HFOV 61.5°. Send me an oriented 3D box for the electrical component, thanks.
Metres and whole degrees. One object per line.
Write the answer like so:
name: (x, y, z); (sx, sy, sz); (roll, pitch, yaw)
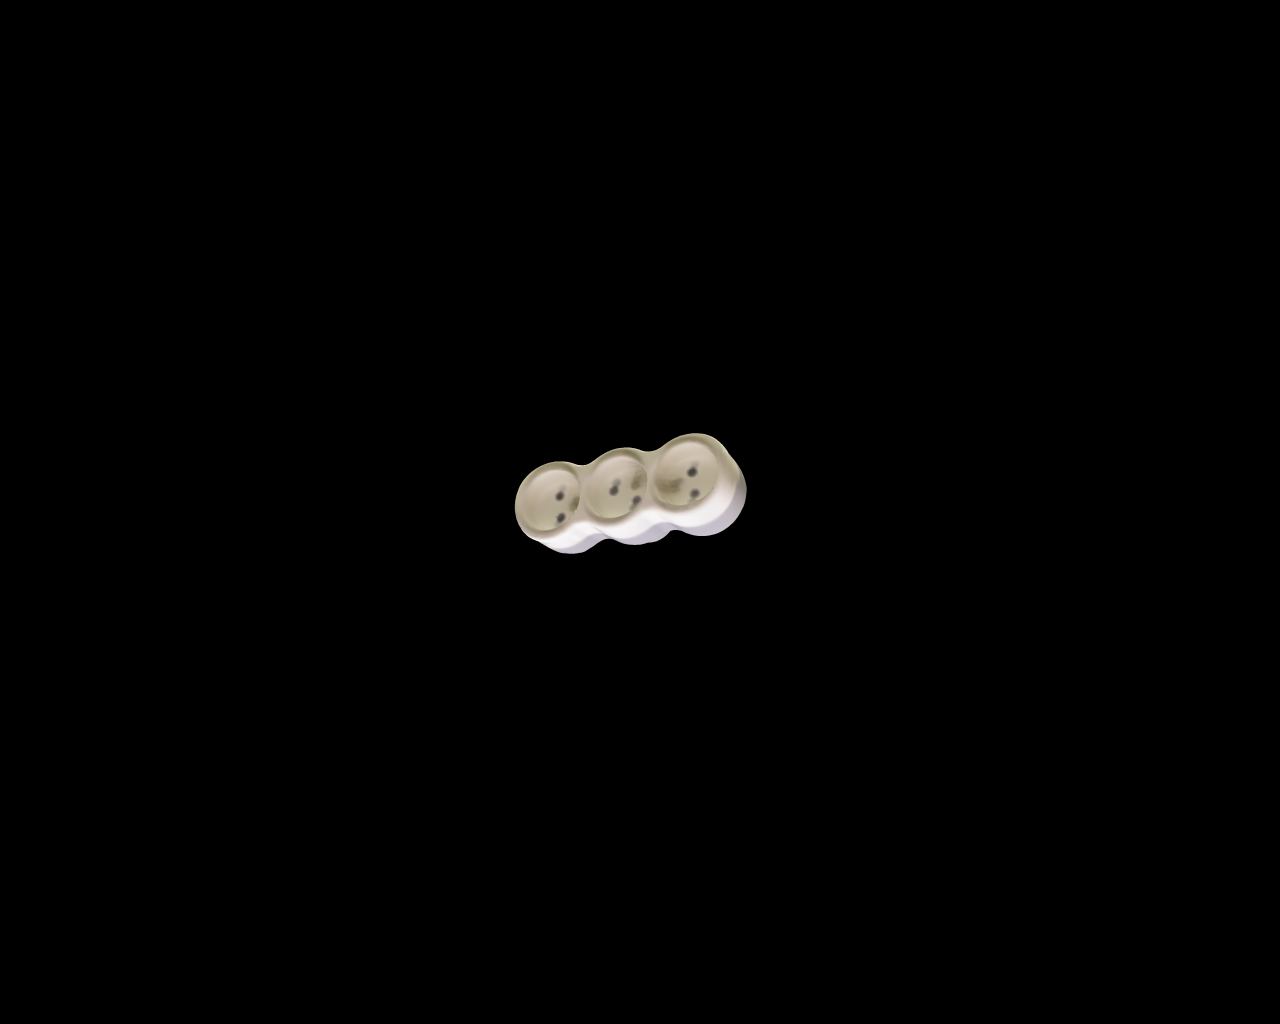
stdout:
electrical component: (0.001, -0.003, 0.650); (0.138, 0.052, 0.073); (-9, -23, 22)
